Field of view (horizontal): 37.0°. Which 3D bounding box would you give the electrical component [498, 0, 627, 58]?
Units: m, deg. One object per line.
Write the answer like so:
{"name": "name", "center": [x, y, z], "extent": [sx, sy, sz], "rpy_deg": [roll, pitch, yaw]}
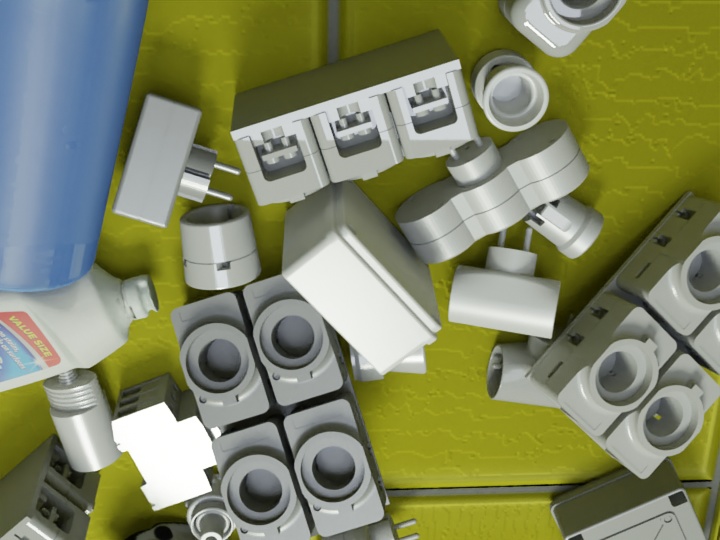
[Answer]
{"name": "electrical component", "center": [0.141, -0.190, 0.706], "extent": [0.054, 0.059, 0.095], "rpy_deg": [35, 107, -18]}

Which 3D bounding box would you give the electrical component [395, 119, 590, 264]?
{"name": "electrical component", "center": [0.085, -0.069, 0.761], "extent": [0.138, 0.052, 0.073], "rpy_deg": [-29, 113, 9]}

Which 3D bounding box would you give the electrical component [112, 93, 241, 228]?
{"name": "electrical component", "center": [-0.120, -0.069, 0.734], "extent": [0.076, 0.047, 0.083], "rpy_deg": [17, 93, -12]}

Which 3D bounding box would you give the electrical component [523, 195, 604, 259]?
{"name": "electrical component", "center": [0.148, -0.037, 0.789], "extent": [0.046, 0.040, 0.040], "rpy_deg": [34, 108, -12]}

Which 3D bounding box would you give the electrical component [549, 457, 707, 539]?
{"name": "electrical component", "center": [0.232, 0.226, 0.906], "extent": [0.109, 0.056, 0.108], "rpy_deg": [-25, 114, 7]}

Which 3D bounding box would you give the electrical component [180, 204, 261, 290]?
{"name": "electrical component", "center": [-0.101, -0.018, 0.769], "extent": [0.055, 0.055, 0.047], "rpy_deg": [-6, 111, -2]}

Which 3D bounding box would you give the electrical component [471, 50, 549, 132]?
{"name": "electrical component", "center": [0.101, -0.124, 0.735], "extent": [0.045, 0.055, 0.045], "rpy_deg": [-2, 115, -4]}

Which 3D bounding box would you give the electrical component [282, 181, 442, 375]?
{"name": "electrical component", "center": [0.000, 0.000, 0.755], "extent": [0.056, 0.108, 0.108], "rpy_deg": [-38, 112, 15]}

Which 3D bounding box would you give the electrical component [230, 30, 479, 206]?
{"name": "electrical component", "center": [-0.004, -0.099, 0.719], "extent": [0.150, 0.089, 0.061], "rpy_deg": [-17, 115, 3]}

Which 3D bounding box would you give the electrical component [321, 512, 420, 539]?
{"name": "electrical component", "center": [0.011, 0.222, 0.881], "extent": [0.077, 0.065, 0.047], "rpy_deg": [-18, 115, 4]}

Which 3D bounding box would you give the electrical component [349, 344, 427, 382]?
{"name": "electrical component", "center": [0.020, 0.060, 0.819], "extent": [0.055, 0.045, 0.045], "rpy_deg": [-8, 115, 0]}

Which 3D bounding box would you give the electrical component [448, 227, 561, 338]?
{"name": "electrical component", "center": [0.110, 0.006, 0.799], "extent": [0.077, 0.044, 0.079], "rpy_deg": [9, 89, 11]}

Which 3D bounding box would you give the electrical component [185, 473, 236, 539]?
{"name": "electrical component", "center": [-0.117, 0.197, 0.861], "extent": [0.048, 0.062, 0.048], "rpy_deg": [-2, 115, -4]}

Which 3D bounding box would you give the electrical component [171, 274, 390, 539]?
{"name": "electrical component", "center": [-0.058, 0.102, 0.782], "extent": [0.105, 0.060, 0.186], "rpy_deg": [-18, 89, 3]}

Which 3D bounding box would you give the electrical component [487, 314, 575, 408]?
{"name": "electrical component", "center": [0.146, 0.068, 0.834], "extent": [0.077, 0.043, 0.079], "rpy_deg": [8, 113, -8]}

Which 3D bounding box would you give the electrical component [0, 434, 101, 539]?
{"name": "electrical component", "center": [-0.289, 0.229, 0.838], "extent": [0.186, 0.105, 0.060], "rpy_deg": [-40, 112, 13]}

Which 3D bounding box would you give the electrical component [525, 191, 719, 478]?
{"name": "electrical component", "center": [0.229, 0.049, 0.795], "extent": [0.105, 0.060, 0.186], "rpy_deg": [42, 89, -20]}

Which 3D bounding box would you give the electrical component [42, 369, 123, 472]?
{"name": "electrical component", "center": [-0.213, 0.109, 0.823], "extent": [0.043, 0.043, 0.081], "rpy_deg": [-12, 115, 1]}
